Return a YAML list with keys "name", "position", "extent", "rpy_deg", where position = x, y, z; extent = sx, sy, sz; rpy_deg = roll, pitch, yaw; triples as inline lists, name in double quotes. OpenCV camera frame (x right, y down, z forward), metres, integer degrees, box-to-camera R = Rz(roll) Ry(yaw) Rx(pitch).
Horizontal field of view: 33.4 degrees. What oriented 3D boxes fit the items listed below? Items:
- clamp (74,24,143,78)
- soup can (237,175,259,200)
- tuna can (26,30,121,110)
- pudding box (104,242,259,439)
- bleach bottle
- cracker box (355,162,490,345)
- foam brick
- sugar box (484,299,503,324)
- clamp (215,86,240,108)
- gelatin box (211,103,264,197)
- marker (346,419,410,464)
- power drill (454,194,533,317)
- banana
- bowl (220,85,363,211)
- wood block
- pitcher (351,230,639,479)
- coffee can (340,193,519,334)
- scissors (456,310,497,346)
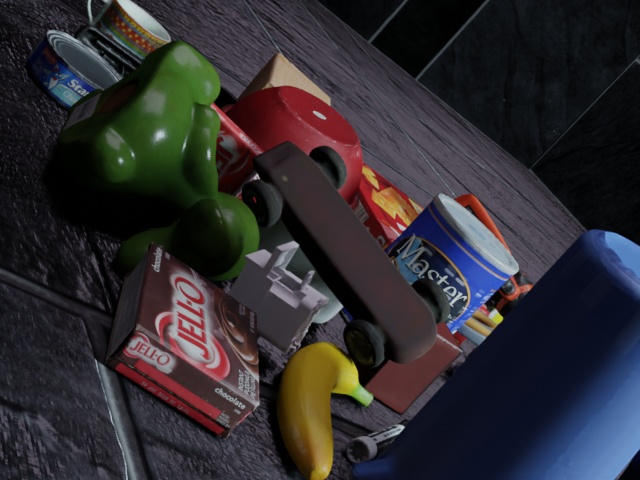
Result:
- name: "clamp"
  position: [-0.157, -0.148, 1.059]
  extent: [0.164, 0.036, 0.210]
  rpy_deg: [50, 14, -4]
- name: "soup can"
  position: [-0.088, -0.054, 0.926]
  extent: [0.102, 0.068, 0.068]
  rpy_deg: [43, 15, 3]
- name: "tuna can"
  position: [-0.209, -0.141, 0.921]
  extent: [0.086, 0.034, 0.086]
  rpy_deg: [39, 15, -13]
- name: "pudding box"
  position: [-0.083, 0.061, 0.668]
  extent: [0.090, 0.039, 0.113]
  rpy_deg: [37, 16, -19]
- name: "bleach bottle"
  position: [-0.007, 0.001, 0.996]
  extent: [0.102, 0.068, 0.250]
  rpy_deg: [38, 12, -3]
- name: "cracker box"
  position: [0.081, 0.006, 1.185]
  extent: [0.164, 0.072, 0.214]
  rpy_deg: [34, 17, -32]
- name: "foam brick"
  position: [0.070, 0.095, 0.895]
  extent: [0.051, 0.078, 0.053]
  rpy_deg: [33, 16, -28]
- name: "sugar box"
  position: [0.182, 0.064, 1.339]
  extent: [0.093, 0.048, 0.176]
  rpy_deg: [50, 19, 19]
- name: "clamp"
  position: [-0.050, -0.096, 1.083]
  extent: [0.171, 0.039, 0.120]
  rpy_deg: [31, 26, -26]
- name: "gelatin box"
  position: [-0.096, -0.060, 0.874]
  extent: [0.073, 0.089, 0.030]
  rpy_deg: [44, 14, 3]
- name: "marker"
  position: [0.049, 0.150, 0.800]
  extent: [0.020, 0.020, 0.121]
  rpy_deg: [47, 15, 17]
- name: "power drill"
  position: [0.202, 0.039, 1.219]
  extent: [0.184, 0.057, 0.187]
  rpy_deg: [59, 7, 30]
- name: "banana"
  position: [0.001, 0.110, 0.754]
  extent: [0.069, 0.037, 0.197]
  rpy_deg: [42, 14, 5]
- name: "bowl"
  position: [-0.015, -0.097, 1.013]
  extent: [0.162, 0.055, 0.162]
  rpy_deg: [30, 23, -15]
- name: "wood block"
  position: [-0.049, -0.138, 1.221]
  extent: [0.090, 0.090, 0.206]
  rpy_deg: [40, 14, -12]
- name: "pitcher"
  position: [0.150, 0.120, 0.693]
  extent: [0.145, 0.243, 0.149]
  rpy_deg: [45, 22, 24]
- name: "coffee can"
  position: [0.100, 0.041, 0.999]
  extent: [0.102, 0.140, 0.103]
  rpy_deg: [39, 15, -13]
- name: "scissors"
  position: [0.204, 0.116, 1.075]
  extent: [0.201, 0.016, 0.096]
  rpy_deg: [31, 14, -7]
